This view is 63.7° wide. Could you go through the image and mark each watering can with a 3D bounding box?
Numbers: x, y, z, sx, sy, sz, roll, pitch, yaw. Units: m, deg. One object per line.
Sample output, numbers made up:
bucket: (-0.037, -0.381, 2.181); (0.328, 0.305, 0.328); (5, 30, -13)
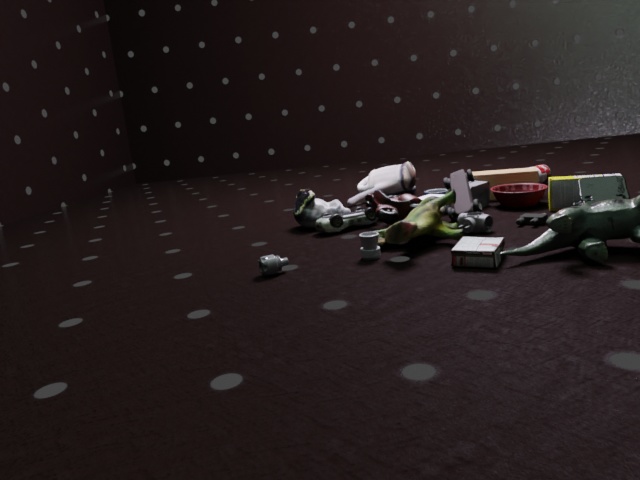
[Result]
watering can: (0.238, -0.206, 1.927); (0.223, 0.102, 0.354); (-10, 21, 26)

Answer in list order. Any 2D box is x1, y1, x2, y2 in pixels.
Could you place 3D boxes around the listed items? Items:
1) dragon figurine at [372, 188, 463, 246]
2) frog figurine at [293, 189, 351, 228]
dragon figurine: (0.222, -0.043, 1.286); (0.242, 0.122, 0.411); (-13, 2, 7)
frog figurine: (0.005, -0.078, 1.559); (0.158, 0.125, 0.136); (29, -24, -23)
